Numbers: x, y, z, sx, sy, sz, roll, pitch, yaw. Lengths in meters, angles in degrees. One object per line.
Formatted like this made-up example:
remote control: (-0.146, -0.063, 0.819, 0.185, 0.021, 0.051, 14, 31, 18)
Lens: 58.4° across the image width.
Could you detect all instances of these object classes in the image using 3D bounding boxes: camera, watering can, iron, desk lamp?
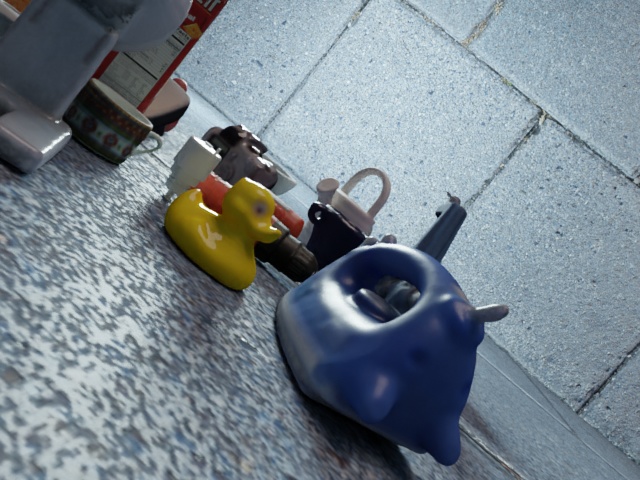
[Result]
camera: (-0.117, -0.116, 0.939, 0.142, 0.100, 0.137, 43, 7, 29)
watering can: (0.050, -0.052, 1.037, 0.100, 0.194, 0.173, 42, 6, 19)
iron: (0.048, 0.058, 0.486, 0.119, 0.141, 0.257, 37, 7, -28)
desk lamp: (-0.183, -0.177, 0.448, 0.118, 0.213, 0.203, 37, 7, -23)

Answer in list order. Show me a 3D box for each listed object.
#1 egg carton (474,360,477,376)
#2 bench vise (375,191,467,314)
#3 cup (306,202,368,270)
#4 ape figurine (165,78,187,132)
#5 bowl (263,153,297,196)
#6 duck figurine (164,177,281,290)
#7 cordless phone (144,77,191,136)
egg carton: (0.168, 0.151, 0.872, 0.150, 0.069, 0.107, 39, 6, -5)
bench vise: (0.137, 0.043, 0.760, 0.122, 0.219, 0.207, 36, 7, -29)
cup: (0.008, 0.003, 0.858, 0.118, 0.095, 0.091, 35, 7, -36)
ape figurine: (-0.262, -0.239, 0.991, 0.078, 0.092, 0.076, 34, 8, -44)
bowl: (-0.129, -0.135, 1.120, 0.167, 0.074, 0.167, 39, 6, -5)
duck figurine: (-0.081, -0.018, 0.517, 0.104, 0.086, 0.078, 41, 6, 15)
cordless phone: (-0.243, -0.266, 0.867, 0.147, 0.185, 0.094, 41, 6, 13)
